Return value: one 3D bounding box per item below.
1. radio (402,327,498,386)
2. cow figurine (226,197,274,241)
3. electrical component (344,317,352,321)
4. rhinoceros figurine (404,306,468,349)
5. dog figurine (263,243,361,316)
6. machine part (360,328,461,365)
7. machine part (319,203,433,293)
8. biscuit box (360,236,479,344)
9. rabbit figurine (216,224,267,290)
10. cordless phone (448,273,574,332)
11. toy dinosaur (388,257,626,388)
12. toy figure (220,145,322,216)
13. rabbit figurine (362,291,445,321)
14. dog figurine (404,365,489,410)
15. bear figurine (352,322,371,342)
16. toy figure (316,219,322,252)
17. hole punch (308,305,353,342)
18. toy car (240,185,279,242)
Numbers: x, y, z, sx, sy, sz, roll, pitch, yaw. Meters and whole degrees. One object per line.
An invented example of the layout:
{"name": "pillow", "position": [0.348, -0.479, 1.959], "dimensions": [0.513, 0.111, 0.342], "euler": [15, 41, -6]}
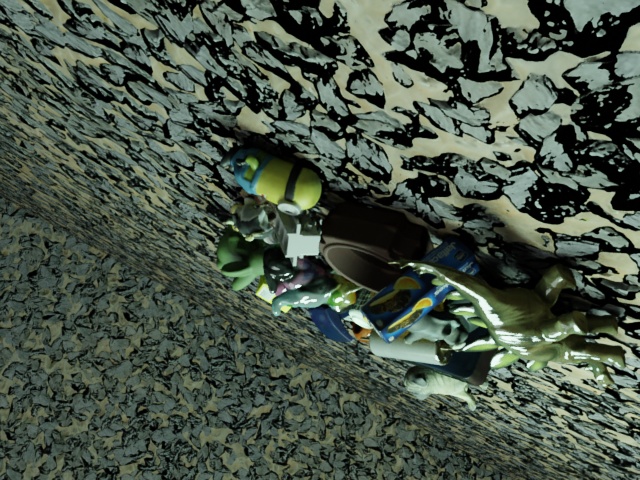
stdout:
{"name": "radio", "position": [0.272, 0.230, 1.201], "dimensions": [0.230, 0.131, 0.073], "euler": [9, 160, 44]}
{"name": "cow figurine", "position": [-0.153, -0.040, 1.183], "dimensions": [0.068, 0.098, 0.167], "euler": [34, 161, -31]}
{"name": "electrical component", "position": [0.058, 0.170, 1.468], "dimensions": [0.134, 0.058, 0.115], "euler": [41, 159, -30]}
{"name": "rhinoceros figurine", "position": [0.198, 0.147, 0.993], "dimensions": [0.190, 0.073, 0.112], "euler": [30, 144, -34]}
{"name": "dog figurine", "position": [-0.008, 0.084, 1.218], "dimensions": [0.219, 0.191, 0.108], "euler": [-10, -162, 2]}
{"name": "machine part", "position": [0.195, 0.222, 1.162], "dimensions": [0.243, 0.079, 0.079], "euler": [-2, 144, 40]}
{"name": "machine part", "position": [0.105, 0.026, 0.999], "dimensions": [0.201, 0.087, 0.201], "euler": [14, 154, 32]}
{"name": "biscuit box", "position": [0.166, 0.081, 0.889], "dimensions": [0.059, 0.203, 0.062], "euler": [49, 177, 39]}
{"name": "rabbit figurine", "position": [-0.176, 0.038, 1.312], "dimensions": [0.170, 0.159, 0.121], "euler": [19, 149, 40]}
{"name": "cordless phone", "position": [0.331, 0.103, 0.931], "dimensions": [0.184, 0.089, 0.146], "euler": [-3, 143, 37]}
{"name": "toy dinosaur", "position": [0.314, 0.127, 0.835], "dimensions": [0.471, 0.105, 0.198], "euler": [37, 133, -25]}
{"name": "toy figure", "position": [-0.083, -0.110, 0.937], "dimensions": [0.180, 0.082, 0.089], "euler": [33, 121, 13]}
{"name": "rabbit figurine", "position": [0.200, 0.128, 1.135], "dimensions": [0.173, 0.122, 0.162], "euler": [24, 156, -30]}
{"name": "dog figurine", "position": [0.298, 0.323, 1.338], "dimensions": [0.191, 0.121, 0.172], "euler": [15, -163, -5]}
{"name": "bear figurine", "position": [0.186, 0.224, 1.385], "dimensions": [0.196, 0.132, 0.120], "euler": [16, 166, -18]}
{"name": "toy figure", "position": [-0.001, -0.004, 1.127], "dimensions": [0.064, 0.057, 0.154], "euler": [-5, 172, -24]}
{"name": "hole punch", "position": [0.032, 0.196, 1.341], "dimensions": [0.116, 0.092, 0.142], "euler": [27, 163, -18]}
{"name": "toy car", "position": [-0.088, -0.058, 1.066], "dimensions": [0.089, 0.053, 0.202], "euler": [3, 132, 47]}
